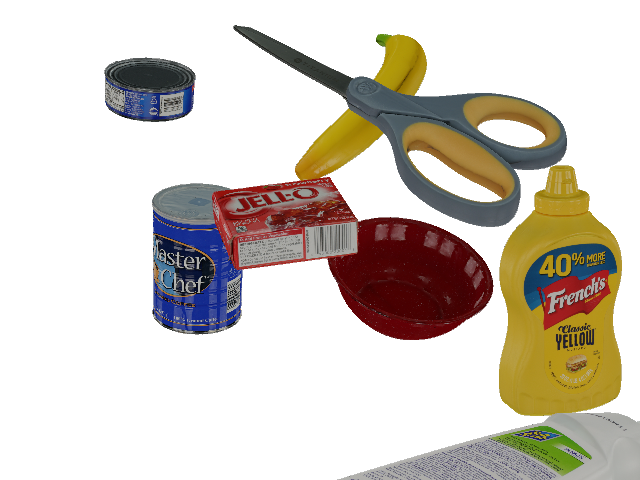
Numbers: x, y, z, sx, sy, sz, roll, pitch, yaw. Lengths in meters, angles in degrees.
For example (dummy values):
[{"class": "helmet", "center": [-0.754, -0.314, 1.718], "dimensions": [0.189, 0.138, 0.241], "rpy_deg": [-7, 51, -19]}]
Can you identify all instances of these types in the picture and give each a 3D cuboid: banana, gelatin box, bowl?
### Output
[{"class": "banana", "center": [0.046, -0.119, 0.906], "dimensions": [0.070, 0.037, 0.197], "rpy_deg": [-17, 32, 44]}, {"class": "gelatin box", "center": [-0.026, -0.014, 0.740], "dimensions": [0.089, 0.030, 0.073], "rpy_deg": [-7, 28, -12]}, {"class": "bowl", "center": [0.082, 0.046, 1.033], "dimensions": [0.162, 0.055, 0.162], "rpy_deg": [8, 36, -6]}]

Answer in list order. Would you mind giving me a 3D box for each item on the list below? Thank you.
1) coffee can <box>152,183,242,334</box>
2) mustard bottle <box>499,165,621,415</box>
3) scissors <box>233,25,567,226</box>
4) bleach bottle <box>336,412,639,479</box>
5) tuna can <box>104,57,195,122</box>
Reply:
[{"class": "coffee can", "center": [-0.137, 0.019, 1.195], "dimensions": [0.103, 0.140, 0.103], "rpy_deg": [3, 24, -2]}, {"class": "mustard bottle", "center": [0.187, 0.037, 0.830], "dimensions": [0.096, 0.192, 0.058], "rpy_deg": [-7, 15, -13]}, {"class": "scissors", "center": [0.044, -0.076, 0.551], "dimensions": [0.096, 0.016, 0.202], "rpy_deg": [-23, 48, -23]}, {"class": "bleach bottle", "center": [0.113, 0.146, 0.592], "dimensions": [0.250, 0.068, 0.103], "rpy_deg": [-10, 22, -33]}, {"class": "tuna can", "center": [-0.163, -0.144, 1.019], "dimensions": [0.086, 0.034, 0.086], "rpy_deg": [5, 28, -3]}]
